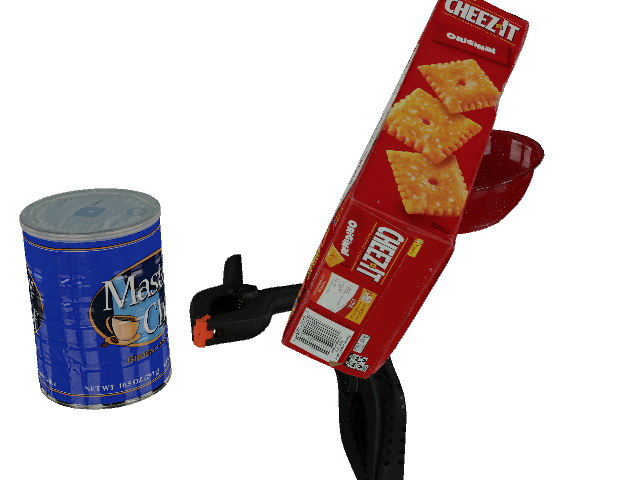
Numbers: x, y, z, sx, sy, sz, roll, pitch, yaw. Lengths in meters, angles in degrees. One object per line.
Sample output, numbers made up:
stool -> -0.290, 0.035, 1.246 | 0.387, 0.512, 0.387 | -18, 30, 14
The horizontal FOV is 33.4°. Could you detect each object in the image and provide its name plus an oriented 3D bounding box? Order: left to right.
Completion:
coffee can -> -0.169, 0.042, 0.812 | 0.103, 0.140, 0.103 | -1, 21, 0
clamp -> -0.082, 0.057, 1.059 | 0.120, 0.039, 0.171 | 15, 21, 32
clamp -> 0.037, 0.099, 0.835 | 0.036, 0.210, 0.165 | 1, -34, -18
cracker box -> 0.059, -0.038, 0.702 | 0.072, 0.213, 0.164 | 25, -39, 1
bowl -> 0.118, -0.048, 0.948 | 0.162, 0.055, 0.162 | -8, 23, 3
